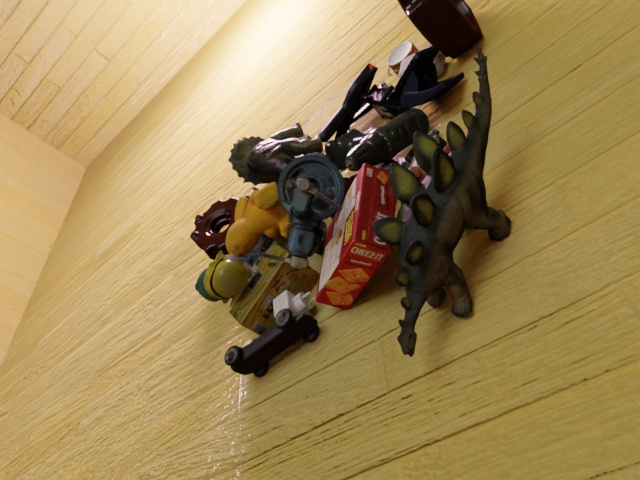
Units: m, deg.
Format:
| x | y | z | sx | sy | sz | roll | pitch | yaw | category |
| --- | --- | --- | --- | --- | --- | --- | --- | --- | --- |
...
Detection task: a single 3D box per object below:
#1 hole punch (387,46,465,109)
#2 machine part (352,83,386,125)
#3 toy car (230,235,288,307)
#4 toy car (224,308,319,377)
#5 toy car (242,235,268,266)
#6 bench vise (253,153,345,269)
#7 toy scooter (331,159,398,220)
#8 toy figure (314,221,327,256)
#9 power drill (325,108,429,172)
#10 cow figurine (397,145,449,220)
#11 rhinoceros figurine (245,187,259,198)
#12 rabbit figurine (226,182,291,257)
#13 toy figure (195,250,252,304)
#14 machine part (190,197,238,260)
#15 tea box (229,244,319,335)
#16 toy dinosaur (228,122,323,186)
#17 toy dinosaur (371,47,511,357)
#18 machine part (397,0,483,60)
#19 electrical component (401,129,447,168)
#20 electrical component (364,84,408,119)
| x | y | z | sx | sy | sz | roll | pitch | yaw | category |
| --- | --- | --- | --- | --- | --- | --- | --- | --- | --- |
| 0.216 | -0.313 | 1.083 | 0.142 | 0.092 | 0.115 | -41 | -9 | -45 | hole punch |
| 0.106 | -0.316 | 1.288 | 0.139 | 0.039 | 0.084 | -32 | 43 | 26 | machine part |
| -0.119 | 0.077 | 1.165 | 0.201 | 0.073 | 0.056 | -56 | 29 | -4 | toy car |
| -0.091 | 0.190 | 1.008 | 0.202 | 0.089 | 0.053 | -40 | 38 | 22 | toy car |
| -0.156 | 0.003 | 1.257 | 0.162 | 0.102 | 0.109 | 18 | 73 | 54 | toy car |
| -0.027 | -0.057 | 0.948 | 0.240 | 0.129 | 0.223 | 67 | -134 | -87 | bench vise |
| 0.083 | -0.077 | 1.060 | 0.184 | 0.075 | 0.135 | -22 | 44 | 32 | toy scooter |
| -0.002 | -0.002 | 1.112 | 0.155 | 0.058 | 0.064 | -132 | 42 | -55 | toy figure |
| 0.092 | -0.190 | 1.081 | 0.232 | 0.086 | 0.207 | -33 | 10 | -25 | power drill |
| 0.170 | -0.072 | 0.919 | 0.127 | 0.086 | 0.195 | 100 | -169 | -49 | cow figurine |
| -0.107 | -0.074 | 1.259 | 0.191 | 0.112 | 0.073 | 12 | 71 | 46 | rhinoceros figurine |
| -0.134 | -0.042 | 1.125 | 0.173 | 0.121 | 0.162 | -46 | 31 | 3 | rabbit figurine |
| -0.203 | 0.088 | 1.109 | 0.180 | 0.082 | 0.089 | -26 | 50 | 51 | toy figure |
| -0.251 | -0.032 | 1.401 | 0.179 | 0.056 | 0.179 | -14 | 49 | 17 | machine part |
| -0.091 | 0.107 | 1.080 | 0.169 | 0.098 | 0.068 | -55 | 33 | -5 | tea box |
| -0.099 | -0.175 | 1.200 | 0.192 | 0.131 | 0.405 | -21 | 17 | -7 | toy dinosaur |
| 0.191 | -0.058 | 0.791 | 0.105 | 0.198 | 0.471 | 1 | 62 | 49 | toy dinosaur |
| 0.242 | -0.492 | 1.129 | 0.087 | 0.201 | 0.201 | -34 | 38 | 31 | machine part |
| 0.197 | -0.166 | 1.024 | 0.102 | 0.045 | 0.078 | -45 | 35 | 12 | electrical component |
| 0.157 | -0.298 | 1.172 | 0.047 | 0.074 | 0.119 | -55 | 28 | -3 | electrical component |
